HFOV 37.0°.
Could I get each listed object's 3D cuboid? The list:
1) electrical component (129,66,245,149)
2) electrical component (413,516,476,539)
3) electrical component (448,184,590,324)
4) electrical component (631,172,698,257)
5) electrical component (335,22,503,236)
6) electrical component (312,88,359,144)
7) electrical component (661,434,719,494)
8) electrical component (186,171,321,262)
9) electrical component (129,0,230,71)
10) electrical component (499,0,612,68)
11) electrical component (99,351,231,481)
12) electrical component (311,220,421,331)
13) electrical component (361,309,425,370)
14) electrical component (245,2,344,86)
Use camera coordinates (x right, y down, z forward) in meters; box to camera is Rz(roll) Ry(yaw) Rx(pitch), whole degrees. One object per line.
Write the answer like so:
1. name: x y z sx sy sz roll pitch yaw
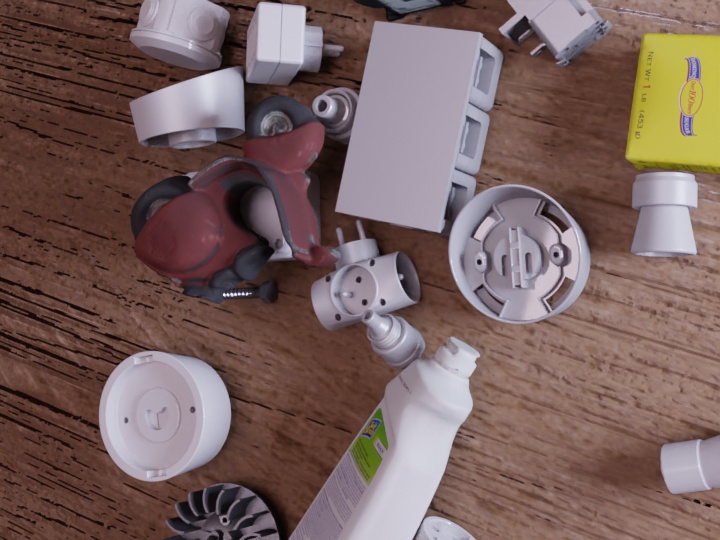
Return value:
1. electrical component: -0.145 -0.138 0.913 0.099 0.099 0.064 -8 89 25
2. electrical component: 0.060 0.221 0.809 0.055 0.055 0.047 37 106 24
3. electrical component: 0.119 -0.010 0.790 0.099 0.064 0.099 -2 85 26
4. electrical component: 0.214 -0.038 0.756 0.045 0.045 0.055 1 86 26
5. electrical component: 0.048 -0.107 0.833 0.089 0.062 0.150 13 92 26
6. electrical component: -0.016 -0.126 0.866 0.043 0.062 0.043 -2 85 26
7. electrical component: 0.239 0.132 0.734 0.065 0.044 0.044 -15 80 29
8. electrical component: -0.095 -0.045 0.901 0.113 0.057 0.078 -4 85 26
9. electrical component: -0.155 -0.207 0.931 0.080 0.080 0.051 14 87 26
10. electrical component: 0.149 -0.190 0.801 0.081 0.042 0.063 -40 74 19
11. electrical component: -0.161 0.123 0.920 0.108 0.060 0.108 -2 86 26
12. electrical component: 0.000 0.000 0.858 0.077 0.044 0.079 -20 78 24
13. electrical component: 0.022 0.050 0.832 0.035 0.061 0.035 -23 46 26
14. electrical component: -0.052 -0.183 0.886 0.076 0.083 0.047 3 87 -12
